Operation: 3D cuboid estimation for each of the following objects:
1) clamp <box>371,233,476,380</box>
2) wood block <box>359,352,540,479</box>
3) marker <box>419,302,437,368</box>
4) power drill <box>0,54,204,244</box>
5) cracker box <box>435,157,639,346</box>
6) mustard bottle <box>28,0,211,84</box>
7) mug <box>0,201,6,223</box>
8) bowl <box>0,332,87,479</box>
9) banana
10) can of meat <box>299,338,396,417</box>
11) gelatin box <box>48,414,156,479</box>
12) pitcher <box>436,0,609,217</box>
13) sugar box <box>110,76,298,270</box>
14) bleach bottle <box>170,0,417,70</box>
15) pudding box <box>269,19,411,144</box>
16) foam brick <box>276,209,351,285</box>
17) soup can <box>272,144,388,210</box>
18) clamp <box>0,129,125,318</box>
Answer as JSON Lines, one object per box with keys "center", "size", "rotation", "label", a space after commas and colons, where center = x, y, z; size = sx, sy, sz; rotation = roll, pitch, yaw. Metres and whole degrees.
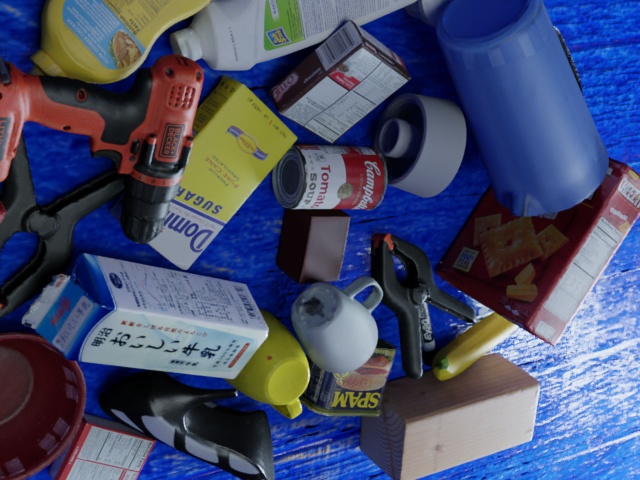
{"center": [0.103, 0.072, 1.221], "size": [0.171, 0.039, 0.120], "rotation": [50, 58, -20], "label": "clamp"}
{"center": [0.161, 0.217, 1.319], "size": [0.205, 0.090, 0.091], "rotation": [-11, 116, -30], "label": "wood block"}
{"center": [0.127, 0.105, 1.291], "size": [0.020, 0.020, 0.121], "rotation": [-28, 123, -21], "label": "marker"}
{"center": [-0.203, -0.079, 0.916], "size": [0.187, 0.057, 0.185], "rotation": [1, 121, -29], "label": "power drill"}
{"center": [0.255, -0.009, 1.234], "size": [0.072, 0.164, 0.214], "rotation": [31, 92, -40], "label": "cracker box"}
{"center": [-0.184, -0.194, 0.929], "size": [0.191, 0.058, 0.096], "rotation": [-45, 114, -8], "label": "mustard bottle"}
{"center": [-0.317, -0.014, 0.879], "size": [0.093, 0.117, 0.081], "rotation": [41, 95, -16], "label": "mug"}
{"center": [-0.305, 0.150, 1.004], "size": [0.161, 0.055, 0.162], "rotation": [-14, 117, -28], "label": "bowl"}
{"center": [0.195, 0.127, 1.316], "size": [0.197, 0.070, 0.037], "rotation": [-30, 91, -39], "label": "banana"}
{"center": [0.033, 0.153, 1.228], "size": [0.101, 0.058, 0.084], "rotation": [8, 103, -36], "label": "can of meat"}
{"center": [-0.225, 0.224, 1.106], "size": [0.089, 0.030, 0.073], "rotation": [24, 96, -38], "label": "gelatin box"}
{"center": [0.214, -0.157, 1.124], "size": [0.145, 0.149, 0.242], "rotation": [-26, 132, 7], "label": "pitcher"}
{"center": [-0.112, -0.064, 1.044], "size": [0.176, 0.048, 0.093], "rotation": [-52, 128, -5], "label": "sugar box"}
{"center": [-0.027, -0.233, 1.016], "size": [0.250, 0.068, 0.102], "rotation": [-25, 121, -20], "label": "bleach bottle"}
{"center": [0.020, -0.154, 1.059], "size": [0.114, 0.039, 0.089], "rotation": [-36, 146, 22], "label": "pudding box"}
{"center": [-0.007, 0.001, 1.137], "size": [0.052, 0.051, 0.078], "rotation": [-1, 111, -34], "label": "foam brick"}
{"center": [0.010, -0.065, 1.109], "size": [0.102, 0.069, 0.068], "rotation": [-1, 110, -32], "label": "soup can"}
{"center": [-0.263, -0.029, 0.966], "size": [0.164, 0.036, 0.210], "rotation": [33, 92, -35], "label": "clamp"}
